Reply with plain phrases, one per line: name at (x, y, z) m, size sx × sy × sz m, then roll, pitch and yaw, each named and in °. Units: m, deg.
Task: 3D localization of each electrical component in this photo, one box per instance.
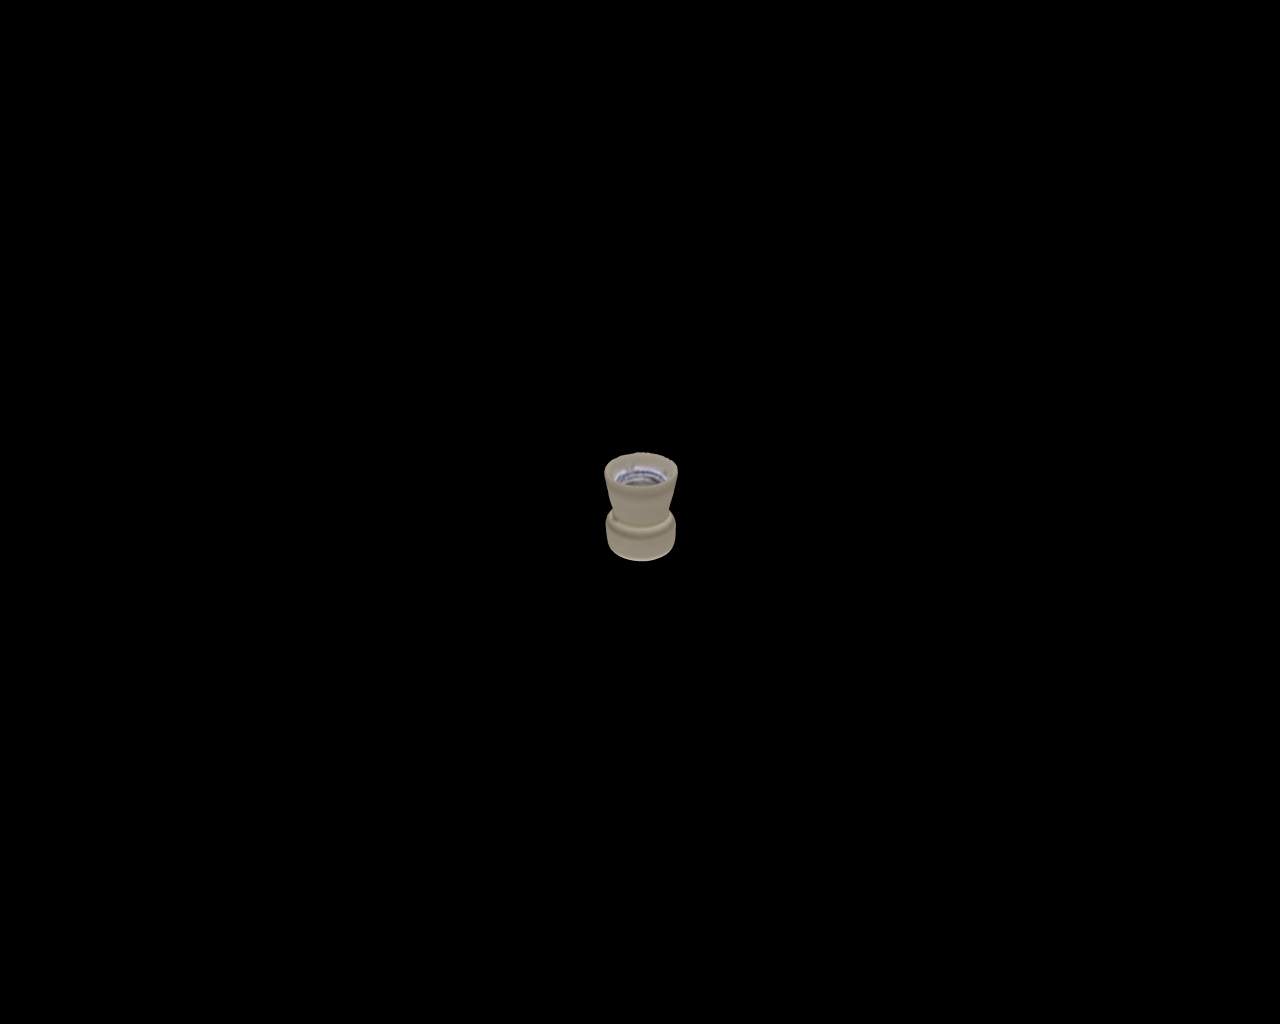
electrical component at (0.001, -0.003, 0.650) m, size 0.045 × 0.055 × 0.045 m, roll 0°, pitch 31°, yaw 0°
